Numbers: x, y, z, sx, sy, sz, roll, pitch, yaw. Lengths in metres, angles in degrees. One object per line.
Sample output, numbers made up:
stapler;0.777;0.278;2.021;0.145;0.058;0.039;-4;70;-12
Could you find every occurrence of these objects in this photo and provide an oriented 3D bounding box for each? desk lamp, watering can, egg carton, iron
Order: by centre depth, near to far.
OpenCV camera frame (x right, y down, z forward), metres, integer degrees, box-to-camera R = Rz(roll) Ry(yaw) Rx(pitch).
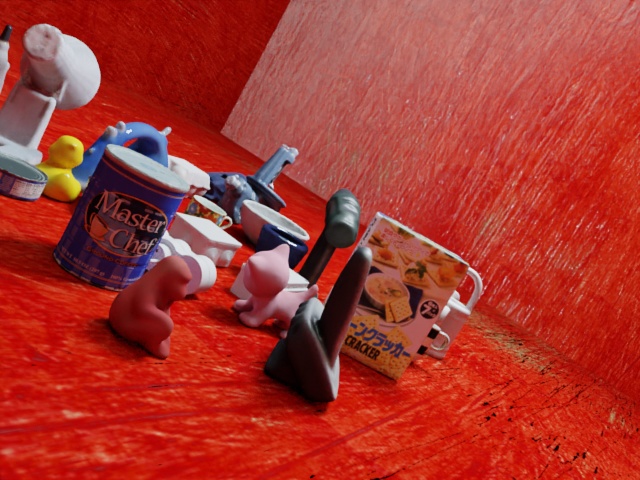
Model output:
desk lamp;-0.441;-0.228;0.892;0.118;0.213;0.203;28;8;-13
iron;-0.347;-0.152;1.017;0.118;0.141;0.259;31;8;6
watering can;0.262;0.140;1.204;0.101;0.194;0.172;29;8;-10
egg carton;-0.320;-0.143;1.305;0.107;0.069;0.151;32;8;13

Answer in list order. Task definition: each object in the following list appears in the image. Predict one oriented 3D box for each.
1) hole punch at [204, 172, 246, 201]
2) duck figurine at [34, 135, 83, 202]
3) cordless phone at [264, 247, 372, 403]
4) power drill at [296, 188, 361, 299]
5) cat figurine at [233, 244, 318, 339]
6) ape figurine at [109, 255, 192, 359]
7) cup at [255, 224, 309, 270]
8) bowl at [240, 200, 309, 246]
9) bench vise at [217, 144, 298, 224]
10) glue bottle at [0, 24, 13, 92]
hole punch;-0.249;-0.142;1.473;0.101;0.091;0.108;25;9;-30
duck figurine;-0.381;-0.111;0.847;0.078;0.086;0.104;24;10;-38
cordless phone;0.020;0.089;0.695;0.094;0.185;0.147;30;8;-3
power drill;0.010;0.004;1.089;0.076;0.208;0.229;29;8;-9
cat figurine;-0.061;0.066;0.791;0.128;0.117;0.067;26;9;-27
ape figurine;-0.161;0.059;0.573;0.076;0.092;0.078;30;8;0
cup;-0.079;0.030;1.020;0.092;0.095;0.118;30;8;-2
bowl;-0.112;-0.018;1.262;0.167;0.074;0.167;29;8;-4
bench vise;-0.133;-0.132;1.369;0.121;0.219;0.208;32;8;11
glue bottle;-0.552;-0.280;0.957;0.037;0.173;0.078;29;8;-8
